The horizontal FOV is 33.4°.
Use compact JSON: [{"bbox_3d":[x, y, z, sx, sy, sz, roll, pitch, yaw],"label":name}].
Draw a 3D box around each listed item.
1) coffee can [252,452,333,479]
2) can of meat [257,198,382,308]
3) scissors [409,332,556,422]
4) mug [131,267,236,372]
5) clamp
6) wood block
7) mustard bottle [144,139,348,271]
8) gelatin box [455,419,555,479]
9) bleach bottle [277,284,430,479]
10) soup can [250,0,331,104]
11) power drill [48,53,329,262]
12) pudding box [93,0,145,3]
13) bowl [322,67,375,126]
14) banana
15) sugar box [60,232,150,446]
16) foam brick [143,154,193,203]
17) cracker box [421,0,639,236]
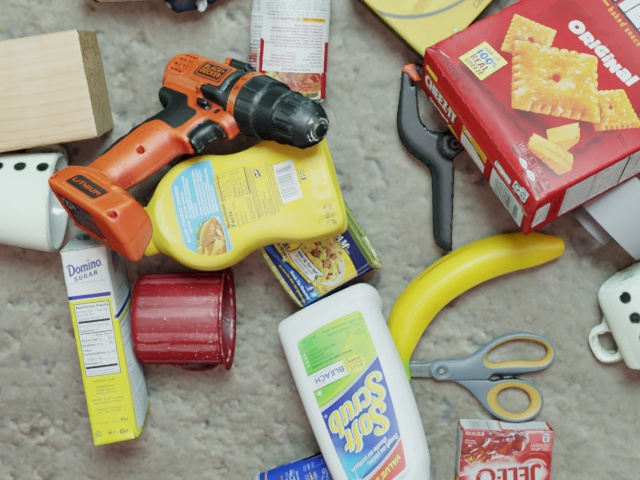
[{"bbox_3d":[0.021,0.241,0.981,0.140,0.103,0.103,-21,101,2],"label":"coffee can"},{"bbox_3d":[-0.006,0.001,0.949,0.084,0.057,0.102,-30,115,6],"label":"can of meat"},{"bbox_3d":[0.125,0.139,1.008,0.202,0.016,0.096,-13,102,1],"label":"scissors"},{"bbox_3d":[-0.120,0.078,0.959,0.081,0.093,0.117,-1,138,3],"label":"mug"},{"bbox_3d":[0.131,-0.087,0.951,0.120,0.039,0.171,-24,101,0],"label":"clamp"},{"bbox_3d":[-0.290,-0.119,0.905,0.206,0.091,0.090,-9,102,0],"label":"wood block"},{"bbox_3d":[-0.079,-0.026,0.886,0.192,0.058,0.096,-16,80,7],"label":"mustard bottle"},{"bbox_3d":[0.175,0.211,1.017,0.089,0.030,0.073,2,102,-2],"label":"gelatin box"},{"bbox_3d":[0.051,0.168,0.916,0.102,0.068,0.251,-26,63,4],"label":"bleach bottle"},{"bbox_3d":[-0.026,-0.170,0.914,0.068,0.068,0.102,3,101,-2],"label":"soup can"},{"bbox_3d":[-0.106,-0.068,0.843,0.187,0.185,0.057,-43,133,-22],"label":"power drill"},{"bbox_3d":[-0.144,-0.246,0.882,0.114,0.039,0.090,1,86,24],"label":"pudding box"},{"bbox_3d":[-0.015,-0.147,1.015,0.055,0.162,0.162,2,103,-32],"label":"bowl"},{"bbox_3d":[0.130,0.043,0.979,0.198,0.037,0.069,-40,107,6],"label":"banana"},{"bbox_3d":[-0.190,0.083,0.948,0.048,0.093,0.176,-10,101,-1],"label":"sugar box"},{"bbox_3d":[-0.109,-0.032,0.948,0.078,0.051,0.053,43,97,-9],"label":"foam brick"},{"bbox_3d":[0.215,-0.127,0.871,0.213,0.072,0.164,-28,69,-9],"label":"cracker box"}]
